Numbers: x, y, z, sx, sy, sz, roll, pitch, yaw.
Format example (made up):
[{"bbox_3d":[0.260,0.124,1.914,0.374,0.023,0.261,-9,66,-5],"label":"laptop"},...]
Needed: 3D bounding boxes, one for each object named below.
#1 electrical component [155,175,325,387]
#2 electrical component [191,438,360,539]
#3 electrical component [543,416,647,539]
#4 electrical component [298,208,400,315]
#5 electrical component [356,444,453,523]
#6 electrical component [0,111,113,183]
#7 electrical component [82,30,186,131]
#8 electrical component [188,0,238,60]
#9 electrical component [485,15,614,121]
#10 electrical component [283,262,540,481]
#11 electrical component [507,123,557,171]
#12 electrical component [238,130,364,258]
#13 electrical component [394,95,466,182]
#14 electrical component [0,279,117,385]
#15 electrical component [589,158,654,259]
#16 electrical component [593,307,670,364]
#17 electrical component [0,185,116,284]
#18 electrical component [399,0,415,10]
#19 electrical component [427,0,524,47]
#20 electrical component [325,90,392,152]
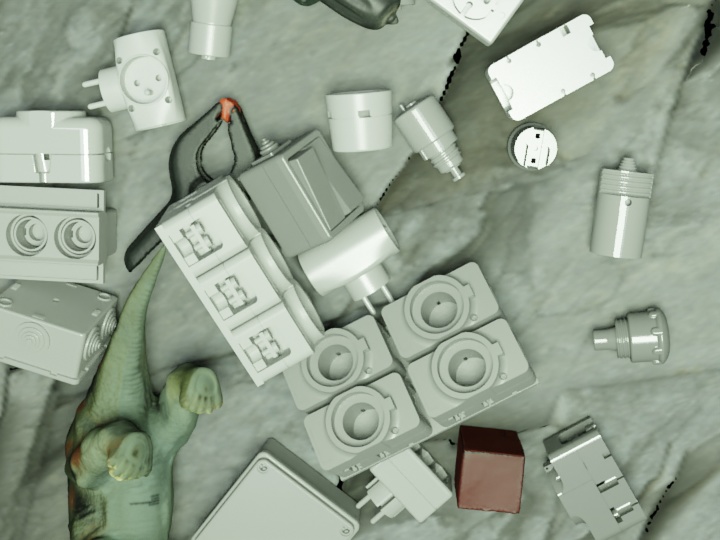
[{"bbox_3d":[-0.093,0.004,0.870,0.062,0.089,0.150,-30,104,5],"label":"electrical component"},{"bbox_3d":[-0.073,0.225,0.948,0.109,0.056,0.108,38,99,-3],"label":"electrical component"},{"bbox_3d":[0.198,0.182,0.928,0.056,0.050,0.089,-29,96,7],"label":"electrical component"},{"bbox_3d":[0.000,0.000,0.916,0.077,0.043,0.079,-31,96,8],"label":"electrical component"},{"bbox_3d":[0.031,0.190,0.941,0.077,0.047,0.065,-42,94,8],"label":"electrical component"},{"bbox_3d":[-0.261,-0.105,0.911,0.095,0.053,0.059,1,99,3],"label":"electrical component"},{"bbox_3d":[-0.194,-0.155,0.904,0.079,0.044,0.077,-12,98,5],"label":"electrical component"},{"bbox_3d":[-0.123,-0.208,0.894,0.044,0.044,0.065,8,104,2],"label":"electrical component"},{"bbox_3d":[0.152,-0.163,0.875,0.089,0.055,0.050,-28,96,7],"label":"electrical component"},{"bbox_3d":[0.039,0.084,0.895,0.186,0.060,0.105,-28,66,7],"label":"electrical component"},{"bbox_3d":[0.143,-0.101,0.890,0.040,0.046,0.040,1,99,3],"label":"electrical component"},{"bbox_3d":[-0.048,-0.070,0.884,0.061,0.062,0.096,-21,105,38],"label":"electrical component"},{"bbox_3d":[0.062,-0.109,0.897,0.040,0.040,0.078,-33,96,8],"label":"electrical component"},{"bbox_3d":[-0.262,0.045,0.913,0.100,0.099,0.048,18,112,1],"label":"electrical component"},{"bbox_3d":[0.218,-0.053,0.894,0.043,0.043,0.081,7,99,3],"label":"electrical component"},{"bbox_3d":[0.229,0.057,0.911,0.062,0.048,0.048,-5,98,11],"label":"electrical component"},{"bbox_3d":[-0.274,-0.033,0.918,0.121,0.063,0.078,3,99,3],"label":"electrical component"},{"bbox_3d":[0.027,-0.246,0.879,0.044,0.044,0.065,-1,103,4],"label":"electrical component"},{"bbox_3d":[0.093,-0.218,0.860,0.066,0.076,0.047,36,99,-2],"label":"electrical component"},{"bbox_3d":[0.000,-0.124,0.892,0.055,0.055,0.047,-3,102,4],"label":"electrical component"}]
